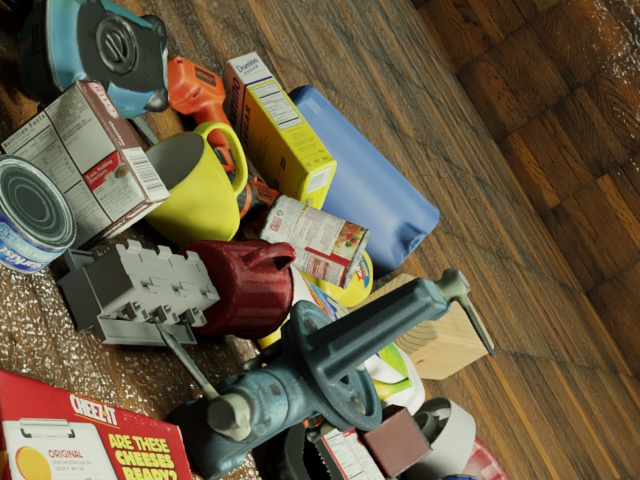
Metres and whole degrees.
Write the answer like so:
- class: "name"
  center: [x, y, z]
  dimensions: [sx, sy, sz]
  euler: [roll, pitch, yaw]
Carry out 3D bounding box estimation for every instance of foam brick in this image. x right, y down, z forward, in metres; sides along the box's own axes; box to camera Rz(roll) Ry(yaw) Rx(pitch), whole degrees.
- class: "foam brick"
  center: [0.070, 0.197, 1.053]
  dimensions: [0.051, 0.053, 0.078]
  euler: [57, -10, 2]

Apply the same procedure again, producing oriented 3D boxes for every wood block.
- class: "wood block"
  center: [0.129, 0.113, 1.327]
  dimensions: [0.205, 0.091, 0.090]
  euler: [18, 42, -61]

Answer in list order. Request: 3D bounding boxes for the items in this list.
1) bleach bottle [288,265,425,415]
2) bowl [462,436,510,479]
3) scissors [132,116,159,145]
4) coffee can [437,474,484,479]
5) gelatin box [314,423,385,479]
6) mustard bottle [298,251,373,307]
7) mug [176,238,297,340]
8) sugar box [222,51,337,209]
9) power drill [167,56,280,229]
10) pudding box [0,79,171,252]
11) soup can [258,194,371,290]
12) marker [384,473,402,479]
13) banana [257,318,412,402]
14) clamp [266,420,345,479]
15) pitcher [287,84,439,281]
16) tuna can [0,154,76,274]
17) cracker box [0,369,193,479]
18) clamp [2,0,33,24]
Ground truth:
- class: "bleach bottle"
  center: [0.001, 0.093, 1.087]
  dimensions: [0.250, 0.068, 0.102]
  euler: [41, 15, -33]
- class: "bowl"
  center: [0.171, 0.292, 1.184]
  dimensions: [0.162, 0.055, 0.162]
  euler: [47, 21, -25]
- class: "scissors"
  center: [-0.223, -0.183, 1.072]
  dimensions: [0.201, 0.016, 0.096]
  euler: [48, 20, -23]
- class: "coffee can"
  center: [0.129, 0.298, 0.999]
  dimensions: [0.103, 0.103, 0.140]
  euler: [54, 19, -6]
- class: "gelatin box"
  center: [0.021, 0.210, 0.994]
  dimensions: [0.089, 0.030, 0.073]
  euler: [58, 19, 13]
- class: "mustard bottle"
  center: [0.015, 0.032, 1.231]
  dimensions: [0.096, 0.058, 0.191]
  euler: [59, 18, 15]
- class: "mug"
  center: [-0.072, 0.036, 0.927]
  dimensions: [0.081, 0.117, 0.093]
  euler: [6, 57, -60]
- class: "sugar box"
  center: [-0.053, -0.117, 1.198]
  dimensions: [0.048, 0.093, 0.176]
  euler: [-25, 65, -29]
- class: "power drill"
  center: [-0.119, -0.099, 1.127]
  dimensions: [0.188, 0.057, 0.184]
  euler: [65, 17, 17]
- class: "pudding box"
  center: [-0.185, -0.055, 0.836]
  dimensions: [0.113, 0.090, 0.039]
  euler: [58, 21, 5]
- class: "soup can"
  center: [-0.007, 0.001, 1.104]
  dimensions: [0.102, 0.068, 0.068]
  euler: [22, 18, 7]
- class: "marker"
  center: [0.067, 0.256, 1.047]
  dimensions: [0.020, 0.020, 0.121]
  euler: [52, 19, -11]
- class: "banana"
  center: [-0.005, 0.114, 1.034]
  dimensions: [0.197, 0.069, 0.037]
  euler: [33, 6, -22]
- class: "clamp"
  center: [-0.008, 0.226, 0.885]
  dimensions: [0.164, 0.036, 0.210]
  euler: [34, 26, -46]
- class: "pitcher"
  center: [0.022, -0.074, 1.347]
  dimensions: [0.242, 0.149, 0.144]
  euler: [47, 36, -16]
- class: "tuna can"
  center: [-0.220, -0.020, 0.780]
  dimensions: [0.086, 0.034, 0.086]
  euler: [47, 21, -25]
- class: "cracker box"
  center: [-0.128, 0.194, 0.592]
  dimensions: [0.164, 0.072, 0.214]
  euler: [33, 28, -51]
- class: "clamp"
  center: [-0.265, -0.219, 0.954]
  dimensions: [0.120, 0.039, 0.171]
  euler: [22, -15, 25]
